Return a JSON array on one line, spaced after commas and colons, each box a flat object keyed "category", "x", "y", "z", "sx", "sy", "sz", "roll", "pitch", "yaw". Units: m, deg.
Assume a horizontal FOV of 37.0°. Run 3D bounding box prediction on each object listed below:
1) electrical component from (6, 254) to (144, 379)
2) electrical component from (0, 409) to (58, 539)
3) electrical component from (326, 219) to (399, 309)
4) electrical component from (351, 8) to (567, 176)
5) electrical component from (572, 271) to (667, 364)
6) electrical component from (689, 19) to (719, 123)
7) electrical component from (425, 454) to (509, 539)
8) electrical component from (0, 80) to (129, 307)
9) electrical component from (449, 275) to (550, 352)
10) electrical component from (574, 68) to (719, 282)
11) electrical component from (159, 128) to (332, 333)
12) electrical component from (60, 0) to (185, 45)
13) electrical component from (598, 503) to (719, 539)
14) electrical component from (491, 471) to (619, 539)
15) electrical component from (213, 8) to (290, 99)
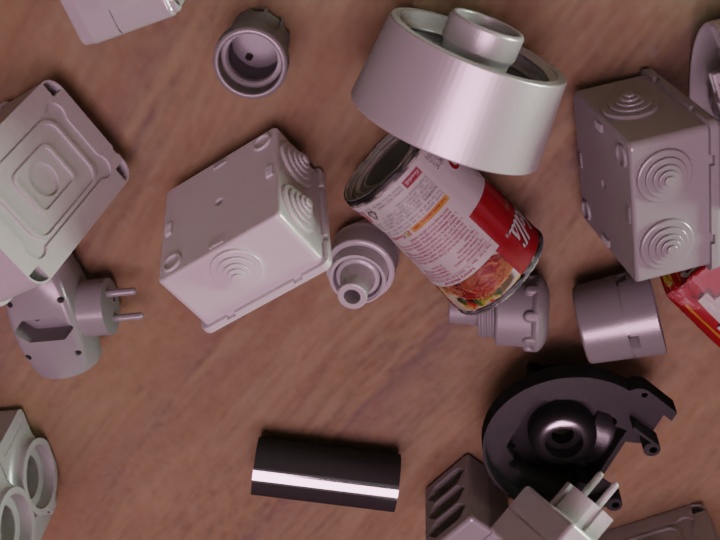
[{"category": "electrical component", "x": -0.179, "y": 0.025, "z": 0.687, "sx": 0.079, "sy": 0.043, "sz": 0.077, "roll": -5, "pitch": 121, "yaw": 6}, {"category": "electrical component", "x": -0.259, "y": 0.174, "z": 0.719, "sx": 0.062, "sy": 0.150, "sz": 0.089, "roll": -6, "pitch": 121, "yaw": 8}, {"category": "electrical component", "x": 0.000, "y": 0.000, "z": 0.650, "sx": 0.043, "sy": 0.062, "sz": 0.043, "roll": 4, "pitch": 121, "yaw": 7}, {"category": "electrical component", "x": 0.056, "y": -0.101, "z": 0.564, "sx": 0.108, "sy": 0.108, "sz": 0.060, "roll": 18, "pitch": 114, "yaw": -8}, {"category": "electrical component", "x": 0.160, "y": 0.029, "z": 0.666, "sx": 0.047, "sy": 0.055, "sz": 0.055, "roll": -13, "pitch": 120, "yaw": 15}, {"category": "electrical component", "x": 0.206, "y": -0.086, "z": 0.568, "sx": 0.064, "sy": 0.099, "sz": 0.099, "roll": -20, "pitch": 118, "yaw": 8}, {"category": "electrical component", "x": 0.089, "y": 0.182, "z": 0.754, "sx": 0.077, "sy": 0.065, "sz": 0.047, "roll": 36, "pitch": 116, "yaw": -17}, {"category": "electrical component", "x": -0.194, "y": -0.042, "z": 0.604, "sx": 0.057, "sy": 0.113, "sz": 0.078, "roll": -19, "pitch": 120, "yaw": 35}, {"category": "electrical component", "x": 0.087, "y": 0.026, "z": 0.674, "sx": 0.062, "sy": 0.048, "sz": 0.048, "roll": 3, "pitch": 122, "yaw": 9}, {"category": "electrical component", "x": 0.156, "y": -0.052, "z": 0.591, "sx": 0.048, "sy": 0.099, "sz": 0.099, "roll": -14, "pitch": 120, "yaw": -4}, {"category": "electrical component", "x": -0.067, "y": -0.025, "z": 0.620, "sx": 0.100, "sy": 0.099, "sz": 0.048, "roll": -28, "pitch": 128, "yaw": 19}, {"category": "electrical component", "x": -0.125, "y": -0.157, "z": 0.542, "sx": 0.061, "sy": 0.096, "sz": 0.061, "roll": -16, "pitch": 119, "yaw": 14}, {"category": "electrical component", "x": 0.209, "y": 0.226, "z": 0.768, "sx": 0.113, "sy": 0.078, "sz": 0.057, "roll": -22, "pitch": 114, "yaw": 16}, {"category": "electrical component", "x": 0.135, "y": 0.162, "z": 0.688, "sx": 0.047, "sy": 0.066, "sz": 0.076, "roll": 42, "pitch": 86, "yaw": -20}, {"category": "electrical component", "x": -0.057, "y": -0.121, "z": 0.590, "sx": 0.040, "sy": 0.046, "sz": 0.040, "roll": 1, "pitch": 121, "yaw": 2}]
